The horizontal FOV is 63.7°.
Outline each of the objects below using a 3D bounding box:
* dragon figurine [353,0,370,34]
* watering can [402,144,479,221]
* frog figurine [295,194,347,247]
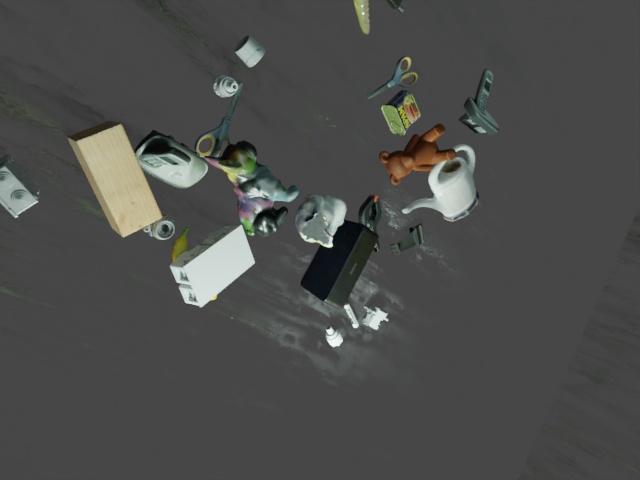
[{"bbox_3d":[0.102,-0.678,1.186,0.124,0.244,0.403,-49,124,-21],"label":"dragon figurine"},{"bbox_3d":[0.394,-0.148,1.631,0.352,0.105,0.220,-47,126,-19],"label":"watering can"},{"bbox_3d":[0.004,-0.069,1.375,0.135,0.121,0.163,55,33,-25],"label":"frog figurine"}]
